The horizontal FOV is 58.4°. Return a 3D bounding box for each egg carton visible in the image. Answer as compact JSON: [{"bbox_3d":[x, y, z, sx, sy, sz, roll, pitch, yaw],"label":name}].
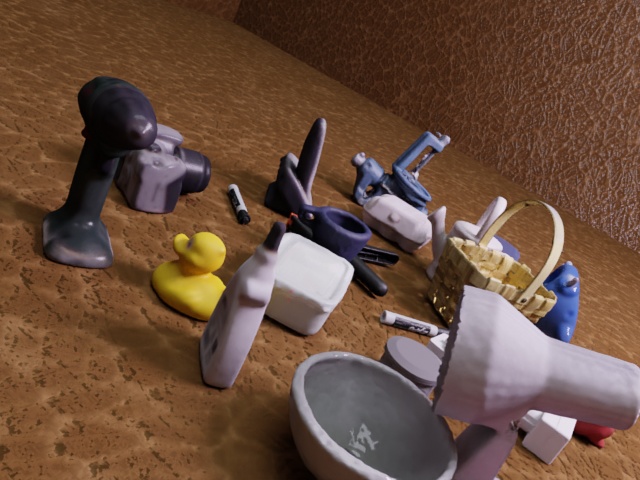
[{"bbox_3d":[0.162,-0.038,1.192,0.150,0.069,0.107,34,22,18],"label":"egg carton"}]

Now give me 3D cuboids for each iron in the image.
[{"bbox_3d":[0.458,0.101,1.119,0.118,0.141,0.259,31,22,12],"label":"iron"}]

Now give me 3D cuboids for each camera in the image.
[{"bbox_3d":[-0.228,-0.113,0.865,0.137,0.101,0.142,9,28,-39],"label":"camera"}]

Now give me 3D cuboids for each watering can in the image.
[{"bbox_3d":[0.280,0.002,1.067,0.173,0.194,0.101,22,22,-12],"label":"watering can"}]

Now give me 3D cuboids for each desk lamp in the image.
[{"bbox_3d":[0.176,0.170,0.532,0.203,0.213,0.118,29,21,6],"label":"desk lamp"}]

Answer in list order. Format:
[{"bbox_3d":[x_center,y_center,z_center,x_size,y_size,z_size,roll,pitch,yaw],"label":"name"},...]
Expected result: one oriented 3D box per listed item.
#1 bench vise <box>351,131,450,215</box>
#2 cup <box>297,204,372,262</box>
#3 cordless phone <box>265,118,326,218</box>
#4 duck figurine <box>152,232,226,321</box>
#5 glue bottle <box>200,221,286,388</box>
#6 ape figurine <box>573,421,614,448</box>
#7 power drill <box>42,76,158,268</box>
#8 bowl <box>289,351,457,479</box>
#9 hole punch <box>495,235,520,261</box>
[{"bbox_3d":[0.182,-0.155,1.278,0.208,0.219,0.121,17,23,-24],"label":"bench vise"},{"bbox_3d":[0.008,0.003,0.883,0.118,0.095,0.091,25,21,-5],"label":"cup"},{"bbox_3d":[-0.025,-0.143,1.054,0.094,0.185,0.147,21,22,-14],"label":"cordless phone"},{"bbox_3d":[-0.134,0.035,0.656,0.104,0.086,0.078,32,22,13],"label":"duck figurine"},{"bbox_3d":[-0.071,0.057,0.559,0.037,0.173,0.078,18,23,-22],"label":"glue bottle"},{"bbox_3d":[0.390,0.232,0.807,0.076,0.092,0.078,32,22,14],"label":"ape figurine"},{"bbox_3d":[-0.239,-0.079,0.627,0.076,0.208,0.229,12,26,-34],"label":"power drill"},{"bbox_3d":[0.037,0.184,0.530,0.167,0.074,0.167,23,22,-9],"label":"bowl"},{"bbox_3d":[0.357,0.044,1.201,0.108,0.091,0.101,31,22,10],"label":"hole punch"}]
